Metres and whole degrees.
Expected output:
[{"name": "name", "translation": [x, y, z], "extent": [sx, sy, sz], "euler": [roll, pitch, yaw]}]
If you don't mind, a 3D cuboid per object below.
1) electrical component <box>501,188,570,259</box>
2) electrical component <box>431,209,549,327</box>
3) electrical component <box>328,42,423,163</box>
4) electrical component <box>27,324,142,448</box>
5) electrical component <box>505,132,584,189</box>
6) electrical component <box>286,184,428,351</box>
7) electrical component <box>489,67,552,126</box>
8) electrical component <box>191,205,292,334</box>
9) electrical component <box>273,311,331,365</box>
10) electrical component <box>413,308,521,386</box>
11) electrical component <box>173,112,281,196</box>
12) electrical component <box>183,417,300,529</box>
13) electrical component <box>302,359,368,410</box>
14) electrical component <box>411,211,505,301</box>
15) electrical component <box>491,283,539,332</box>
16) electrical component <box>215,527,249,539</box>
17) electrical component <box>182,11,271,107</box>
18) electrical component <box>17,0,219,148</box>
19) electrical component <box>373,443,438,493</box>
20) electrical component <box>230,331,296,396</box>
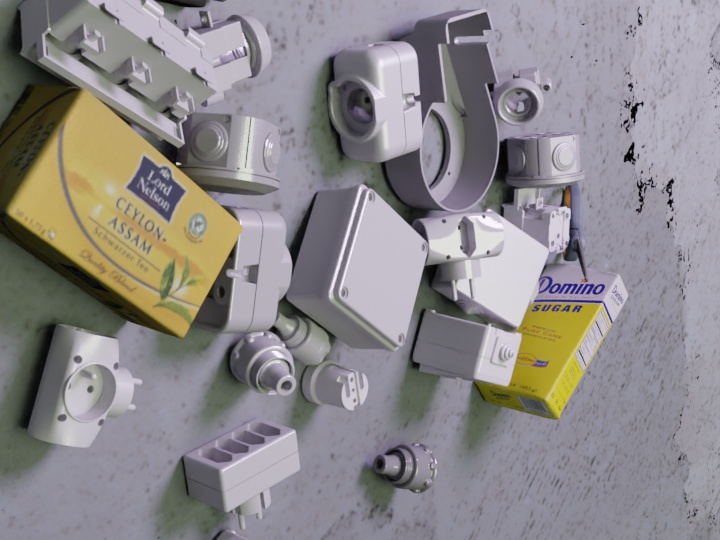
[{"name": "electrical component", "translation": [0.185, -0.046, 1.126], "extent": [0.042, 0.064, 0.081], "euler": [-15, 109, -47]}, {"name": "electrical component", "translation": [0.128, -0.001, 1.064], "extent": [0.100, 0.048, 0.099], "euler": [31, 74, -26]}, {"name": "electrical component", "translation": [0.013, -0.142, 0.916], "extent": [0.059, 0.054, 0.095], "euler": [-24, 116, -43]}, {"name": "electrical component", "translation": [-0.186, 0.083, 0.752], "extent": [0.079, 0.044, 0.077], "euler": [18, 85, -49]}, {"name": "electrical component", "translation": [0.189, -0.113, 1.103], "extent": [0.080, 0.080, 0.051], "euler": [-16, 106, -46]}, {"name": "electrical component", "translation": [0.000, 0.000, 0.921], "extent": [0.109, 0.056, 0.108], "euler": [41, 57, -45]}, {"name": "electrical component", "translation": [0.156, -0.171, 1.061], "extent": [0.055, 0.066, 0.048], "euler": [-74, 154, -60]}, {"name": "electrical component", "translation": [-0.093, -0.001, 0.831], "extent": [0.059, 0.054, 0.095], "euler": [1, 98, -49]}, {"name": "electrical component", "translation": [-0.053, 0.054, 0.903], "extent": [0.061, 0.035, 0.035], "euler": [42, 67, -41]}, {"name": "electrical component", "translation": [0.108, 0.080, 1.043], "extent": [0.062, 0.096, 0.061], "euler": [18, 86, -48]}, {"name": "electrical component", "translation": [-0.097, -0.084, 0.788], "extent": [0.080, 0.080, 0.051], "euler": [8, 88, -49]}, {"name": "electrical component", "translation": [-0.093, 0.174, 0.876], "extent": [0.083, 0.047, 0.075], "euler": [-23, 115, -44]}, {"name": "electrical component", "translation": [-0.021, 0.101, 0.941], "extent": [0.040, 0.046, 0.040], "euler": [-13, 107, -47]}, {"name": "electrical component", "translation": [0.092, -0.012, 0.994], "extent": [0.077, 0.043, 0.079], "euler": [-7, 91, -20]}, {"name": "electrical component", "translation": [0.157, 0.030, 1.126], "extent": [0.055, 0.045, 0.045], "euler": [-56, 134, -24]}, {"name": "electrical component", "translation": [-0.085, 0.262, 0.868], "extent": [0.061, 0.096, 0.061], "euler": [-48, 131, -30]}, {"name": "electrical component", "translation": [-0.100, -0.160, 0.793], "extent": [0.055, 0.048, 0.066], "euler": [-28, 119, -33]}, {"name": "electrical component", "translation": [-0.156, -0.144, 0.710], "extent": [0.121, 0.063, 0.078], "euler": [31, 35, -47]}, {"name": "electrical component", "translation": [0.040, 0.189, 1.033], "extent": [0.062, 0.048, 0.048], "euler": [15, 87, -42]}, {"name": "electrical component", "translation": [-0.072, 0.080, 0.862], "extent": [0.048, 0.062, 0.048], "euler": [-13, 116, -27]}]
